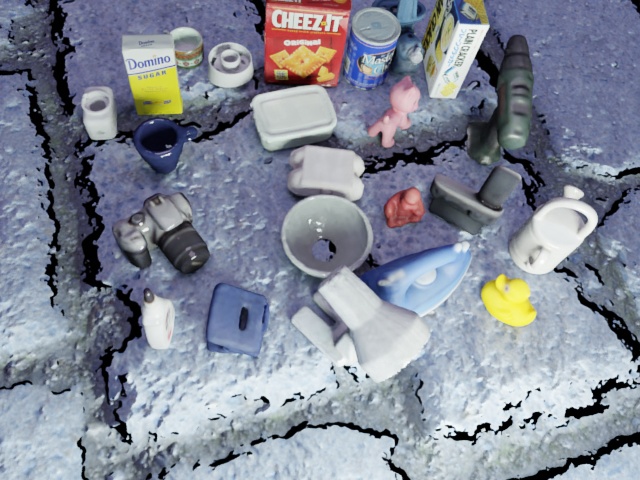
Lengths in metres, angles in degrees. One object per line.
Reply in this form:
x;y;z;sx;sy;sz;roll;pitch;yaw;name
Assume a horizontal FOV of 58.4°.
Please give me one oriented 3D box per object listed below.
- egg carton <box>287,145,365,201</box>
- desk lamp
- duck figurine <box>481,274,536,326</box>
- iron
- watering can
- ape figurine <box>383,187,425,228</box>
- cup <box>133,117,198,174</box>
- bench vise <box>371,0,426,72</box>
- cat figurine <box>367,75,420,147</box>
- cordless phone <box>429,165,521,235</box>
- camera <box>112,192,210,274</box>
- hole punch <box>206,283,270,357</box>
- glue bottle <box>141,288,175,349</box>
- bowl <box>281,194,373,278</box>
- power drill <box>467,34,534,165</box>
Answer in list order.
0.012;-0.127;1.119;0.150;0.069;0.107;5;63;-4;egg carton
0.058;0.135;0.913;0.203;0.213;0.118;41;66;13;desk lamp
0.351;0.103;1.037;0.104;0.086;0.078;42;66;14;duck figurine
0.185;0.053;1.010;0.259;0.141;0.118;-26;69;-18;iron
0.431;-0.026;1.051;0.101;0.194;0.173;10;63;-2;watering can
0.166;-0.069;1.096;0.077;0.092;0.076;23;63;5;ape figurine
-0.288;-0.175;1.091;0.118;0.095;0.091;-19;67;-16;cup
0.194;-0.489;1.236;0.122;0.220;0.207;-27;70;-18;bench vise
0.161;-0.274;1.183;0.067;0.118;0.128;34;65;11;cat figurine
0.291;-0.103;1.077;0.147;0.185;0.094;25;63;6;cordless phone
-0.269;-0.003;1.004;0.143;0.101;0.136;-35;72;-21;camera
-0.137;0.133;0.959;0.101;0.091;0.108;7;63;-3;hole punch
-0.260;0.115;0.906;0.037;0.173;0.078;2;63;-6;glue bottle
0.010;0.004;1.050;0.167;0.075;0.167;3;63;-6;bowl
0.365;-0.261;1.151;0.075;0.208;0.229;7;63;-3;power drill
